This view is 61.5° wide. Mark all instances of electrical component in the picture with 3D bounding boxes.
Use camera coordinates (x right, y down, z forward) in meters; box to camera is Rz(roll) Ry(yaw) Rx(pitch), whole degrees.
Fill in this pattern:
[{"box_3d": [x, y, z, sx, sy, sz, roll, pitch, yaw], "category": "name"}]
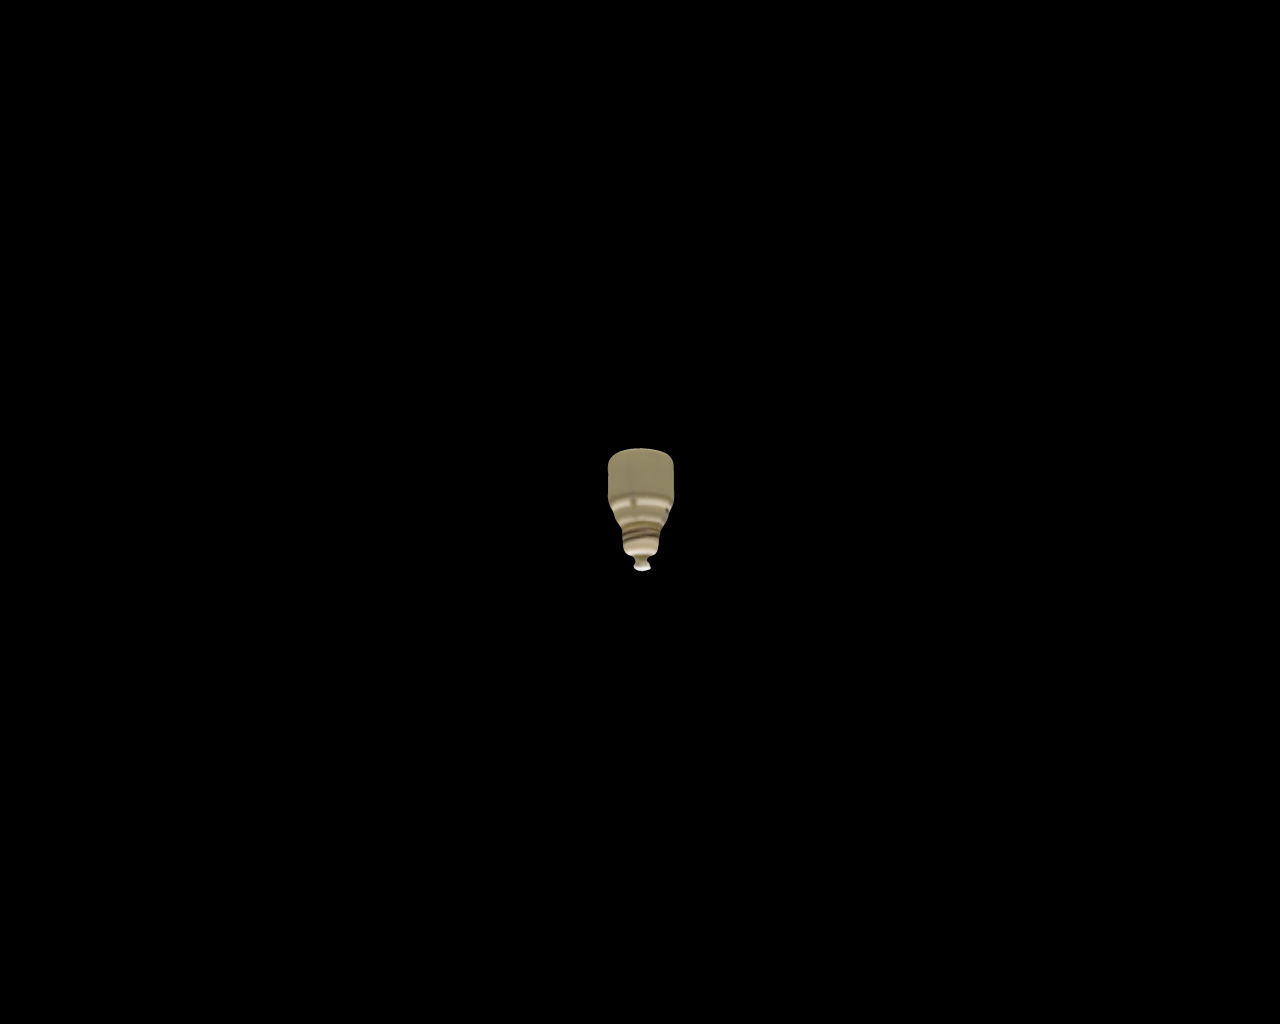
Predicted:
[{"box_3d": [0.001, -0.003, 0.650, 0.040, 0.078, 0.040, 0, -16, 0], "category": "electrical component"}]
